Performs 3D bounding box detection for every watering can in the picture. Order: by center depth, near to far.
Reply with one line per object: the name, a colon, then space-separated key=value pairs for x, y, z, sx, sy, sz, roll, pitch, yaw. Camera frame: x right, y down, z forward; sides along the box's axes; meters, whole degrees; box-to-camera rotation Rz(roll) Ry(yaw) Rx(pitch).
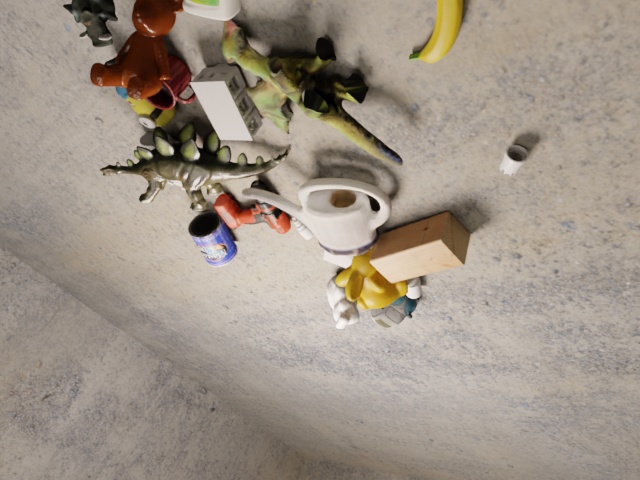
watering can: x=0.004 y=-0.061 z=1.210 sx=0.347 sy=0.106 sz=0.219 roll=1 pitch=139 yaw=22

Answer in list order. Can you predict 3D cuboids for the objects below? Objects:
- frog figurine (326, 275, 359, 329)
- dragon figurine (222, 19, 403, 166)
frog figurine: x=0.062 y=0.180 z=1.457 sx=0.123 sy=0.163 sz=0.134 roll=22 pitch=146 yaw=10
dragon figurine: x=-0.035 y=-0.268 z=1.006 sx=0.405 sy=0.124 sz=0.242 roll=45 pitch=160 yaw=-22
